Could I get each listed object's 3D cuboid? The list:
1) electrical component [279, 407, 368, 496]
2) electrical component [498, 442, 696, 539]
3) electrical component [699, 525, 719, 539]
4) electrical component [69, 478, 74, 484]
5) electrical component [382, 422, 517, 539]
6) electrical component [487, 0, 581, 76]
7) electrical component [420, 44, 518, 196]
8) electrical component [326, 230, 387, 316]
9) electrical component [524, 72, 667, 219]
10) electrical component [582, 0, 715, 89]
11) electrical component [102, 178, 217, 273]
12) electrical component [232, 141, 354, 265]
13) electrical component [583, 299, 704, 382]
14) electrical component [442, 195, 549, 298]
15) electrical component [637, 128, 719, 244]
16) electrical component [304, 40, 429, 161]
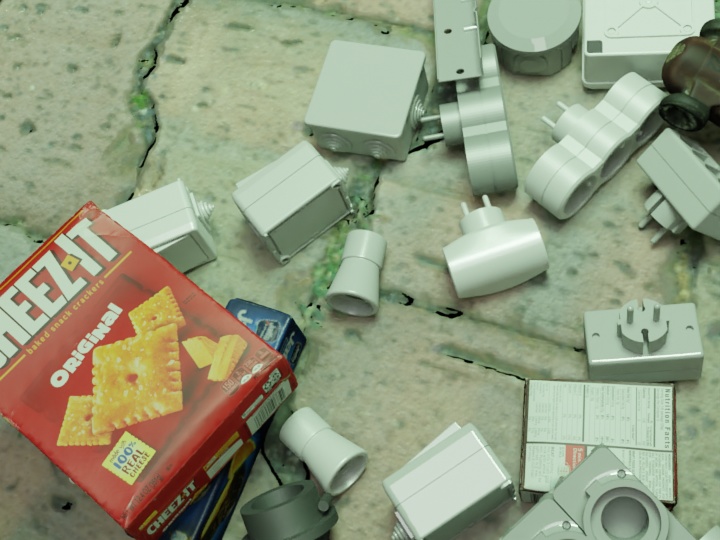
[{"bbox_3d":[-0.031,0.138,0.835,0.044,0.044,0.065,-46,61,-10],"label":"electrical component"},{"bbox_3d":[0.143,0.202,0.732,0.150,0.062,0.089,-44,78,4],"label":"electrical component"},{"bbox_3d":[0.245,0.230,0.734,0.079,0.043,0.077,-40,65,-7],"label":"electrical component"},{"bbox_3d":[-0.208,0.109,0.871,0.063,0.079,0.121,-27,62,24],"label":"electrical component"},{"bbox_3d":[0.059,0.163,0.792,0.096,0.061,0.061,-33,64,-4],"label":"electrical component"},{"bbox_3d":[0.154,-0.214,0.947,0.080,0.051,0.080,-4,66,10],"label":"electrical component"},{"bbox_3d":[0.089,-0.126,0.921,0.074,0.052,0.138,-9,65,8],"label":"electrical component"},{"bbox_3d":[0.000,0.000,0.890,0.044,0.044,0.065,6,63,15],"label":"electrical component"},{"bbox_3d":[0.185,-0.113,0.894,0.138,0.052,0.074,-44,65,-8],"label":"electrical component"},{"bbox_3d":[0.247,-0.215,0.924,0.109,0.056,0.108,1,67,12],"label":"electrical component"},{"bbox_3d":[-0.167,-0.029,0.925,0.096,0.061,0.061,-22,64,1],"label":"electrical component"},{"bbox_3d":[-0.054,-0.064,0.917,0.096,0.061,0.061,-37,65,-6],"label":"electrical component"},{"bbox_3d":[0.211,0.047,0.801,0.083,0.075,0.047,-5,56,10],"label":"electrical component"},{"bbox_3d":[0.105,-0.025,0.877,0.077,0.043,0.079,-19,64,3],"label":"electrical component"},{"bbox_3d":[0.253,-0.054,0.855,0.075,0.047,0.083,-50,46,26],"label":"electrical component"},{"bbox_3d":[0.008,-0.148,0.949,0.100,0.048,0.099,11,69,16],"label":"electrical component"}]
